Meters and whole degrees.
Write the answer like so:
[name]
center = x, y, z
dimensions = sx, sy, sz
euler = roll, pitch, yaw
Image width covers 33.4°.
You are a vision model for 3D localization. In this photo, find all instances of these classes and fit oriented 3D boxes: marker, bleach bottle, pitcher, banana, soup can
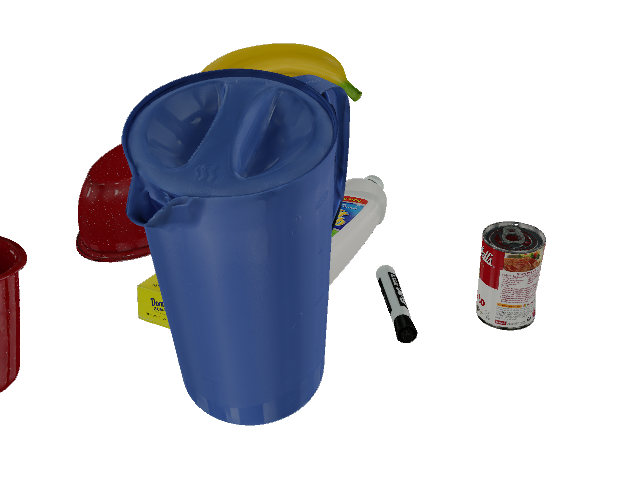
[marker]
center = 0.070, 0.059, 0.989
dimensions = 0.020, 0.020, 0.121
euler = 0, 26, -7
[bleach bottle]
center = 0.007, -0.015, 1.324
dimensions = 0.103, 0.068, 0.250
euler = 13, 36, 24
[pitcher]
center = -0.046, 0.008, 0.739
dimensions = 0.149, 0.243, 0.145
euler = -5, 43, -4
[banana]
center = -0.051, -0.174, 1.103
dimensions = 0.197, 0.070, 0.037
euler = -7, -41, -28
[soup can]
center = 0.209, 0.039, 1.175
dimensions = 0.068, 0.102, 0.068
euler = 0, 29, 0

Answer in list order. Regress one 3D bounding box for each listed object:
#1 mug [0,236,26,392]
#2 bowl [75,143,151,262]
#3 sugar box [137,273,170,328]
[mug]
center = -0.233, 0.050, 0.639
dimensions = 0.093, 0.081, 0.117
euler = 20, 26, 35
[bowl]
center = -0.144, -0.049, 0.903
dimensions = 0.162, 0.055, 0.162
euler = -18, 28, 10
[sugar box]
center = -0.103, 0.039, 1.120
dimensions = 0.093, 0.048, 0.176
euler = 15, 31, 23
